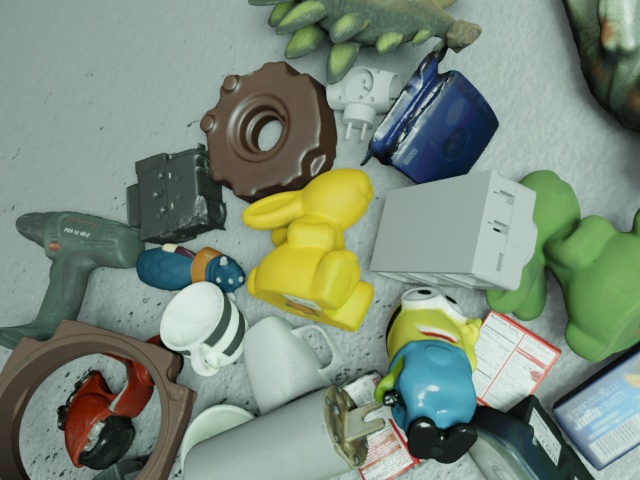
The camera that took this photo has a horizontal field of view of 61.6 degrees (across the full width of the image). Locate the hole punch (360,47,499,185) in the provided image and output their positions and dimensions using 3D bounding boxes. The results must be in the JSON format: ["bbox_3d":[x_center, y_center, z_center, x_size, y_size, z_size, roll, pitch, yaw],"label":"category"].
[{"bbox_3d":[0.117,-0.108,0.548,0.092,0.115,0.142,40,99,17],"label":"hole punch"}]

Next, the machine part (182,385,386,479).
[{"bbox_3d":[-0.044,0.203,0.513,0.243,0.079,0.079,-29,71,20],"label":"machine part"}]

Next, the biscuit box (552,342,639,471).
[{"bbox_3d":[0.296,0.110,0.452,0.202,0.062,0.059,-41,68,14],"label":"biscuit box"}]

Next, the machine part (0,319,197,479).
[{"bbox_3d":[-0.254,0.201,0.587,0.201,0.087,0.201,18,68,0],"label":"machine part"}]

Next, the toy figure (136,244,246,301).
[{"bbox_3d":[-0.159,0.037,0.678,0.155,0.064,0.058,3,49,21],"label":"toy figure"}]

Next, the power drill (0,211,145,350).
[{"bbox_3d":[-0.366,0.053,0.742,0.232,0.085,0.207,2,54,19],"label":"power drill"}]

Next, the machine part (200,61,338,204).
[{"bbox_3d":[-0.064,-0.131,0.664,0.180,0.056,0.179,-4,81,24],"label":"machine part"}]

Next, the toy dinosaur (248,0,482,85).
[{"bbox_3d":[0.019,-0.296,0.600,0.198,0.105,0.472,-37,47,5],"label":"toy dinosaur"}]

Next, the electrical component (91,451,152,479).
[{"bbox_3d":[-0.236,0.303,0.638,0.048,0.119,0.075,-37,66,16],"label":"electrical component"}]

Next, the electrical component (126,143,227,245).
[{"bbox_3d":[-0.194,-0.055,0.712,0.134,0.058,0.115,-14,74,22],"label":"electrical component"}]

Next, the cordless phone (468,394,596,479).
[{"bbox_3d":[0.142,0.233,0.488,0.184,0.089,0.146,-35,93,32],"label":"cordless phone"}]

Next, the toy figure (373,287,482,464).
[{"bbox_3d":[0.095,0.115,0.489,0.082,0.180,0.089,35,122,-16],"label":"toy figure"}]

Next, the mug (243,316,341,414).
[{"bbox_3d":[-0.035,0.132,0.595,0.109,0.080,0.107,-44,58,18],"label":"mug"}]

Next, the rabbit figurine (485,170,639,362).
[{"bbox_3d":[0.230,0.015,0.490,0.159,0.121,0.170,-49,47,18],"label":"rabbit figurine"}]

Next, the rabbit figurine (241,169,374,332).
[{"bbox_3d":[-0.001,-0.002,0.599,0.163,0.121,0.173,11,73,35],"label":"rabbit figurine"}]

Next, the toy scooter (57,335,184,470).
[{"bbox_3d":[-0.271,0.186,0.686,0.135,0.075,0.184,27,72,22],"label":"toy scooter"}]

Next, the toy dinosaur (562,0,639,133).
[{"bbox_3d":[0.294,-0.147,0.450,0.131,0.192,0.405,-2,36,-12],"label":"toy dinosaur"}]
